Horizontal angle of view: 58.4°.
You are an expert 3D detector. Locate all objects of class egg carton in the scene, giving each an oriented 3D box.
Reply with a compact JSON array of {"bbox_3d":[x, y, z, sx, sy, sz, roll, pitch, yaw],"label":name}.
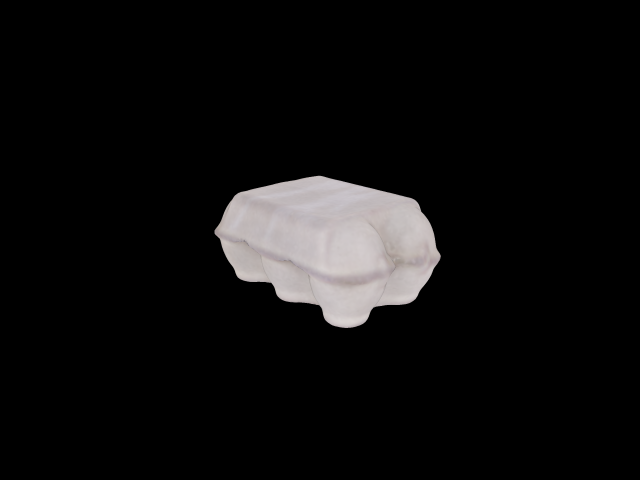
[{"bbox_3d":[0.004,0.001,0.400,0.107,0.069,0.149,-17,25,-41],"label":"egg carton"}]
